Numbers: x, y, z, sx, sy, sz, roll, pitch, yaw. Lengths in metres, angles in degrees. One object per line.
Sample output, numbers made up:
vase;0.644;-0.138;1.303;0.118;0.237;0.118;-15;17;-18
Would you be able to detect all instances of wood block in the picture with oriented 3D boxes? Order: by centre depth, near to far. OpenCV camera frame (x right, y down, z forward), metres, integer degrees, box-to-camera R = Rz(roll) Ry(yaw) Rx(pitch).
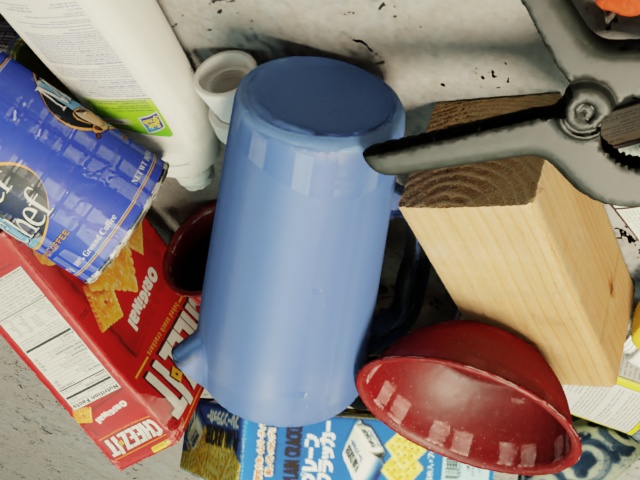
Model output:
wood block;0.141;0.007;0.722;0.090;0.090;0.206;0;142;32

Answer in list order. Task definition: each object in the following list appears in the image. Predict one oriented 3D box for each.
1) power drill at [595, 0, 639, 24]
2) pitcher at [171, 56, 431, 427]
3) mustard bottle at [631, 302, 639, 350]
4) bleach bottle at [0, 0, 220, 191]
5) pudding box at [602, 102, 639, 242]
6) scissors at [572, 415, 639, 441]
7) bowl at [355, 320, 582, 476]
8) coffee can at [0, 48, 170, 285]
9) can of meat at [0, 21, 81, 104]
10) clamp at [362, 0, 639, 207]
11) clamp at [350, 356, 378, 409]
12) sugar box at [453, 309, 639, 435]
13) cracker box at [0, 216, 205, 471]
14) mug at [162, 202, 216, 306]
power drill;0.239;-0.125;0.490;0.187;0.057;0.185;26;145;-4
pitcher;-0.005;0.001;0.734;0.145;0.149;0.243;24;131;16
mustard bottle;0.284;0.029;0.700;0.096;0.058;0.192;19;148;3
bleach bottle;-0.140;-0.120;0.730;0.103;0.068;0.250;8;149;27
pudding box;0.223;-0.046;0.640;0.114;0.039;0.090;-16;131;41
scissors;0.286;0.182;0.975;0.202;0.016;0.096;5;146;26
bowl;0.109;0.103;0.749;0.162;0.055;0.162;18;150;10
coffee can;-0.189;-0.049;0.723;0.140;0.102;0.103;34;147;-16
can of meat;-0.236;-0.118;0.797;0.084;0.057;0.102;7;146;18
clamp;0.141;-0.084;0.575;0.210;0.036;0.165;17;118;5
clamp;0.067;0.127;0.997;0.120;0.039;0.171;5;156;5
sugar box;0.192;0.099;0.878;0.176;0.048;0.093;22;150;6
cracker box;-0.173;0.047;0.852;0.072;0.164;0.213;-28;109;25
mug;-0.077;0.022;0.895;0.117;0.093;0.081;36;171;45
